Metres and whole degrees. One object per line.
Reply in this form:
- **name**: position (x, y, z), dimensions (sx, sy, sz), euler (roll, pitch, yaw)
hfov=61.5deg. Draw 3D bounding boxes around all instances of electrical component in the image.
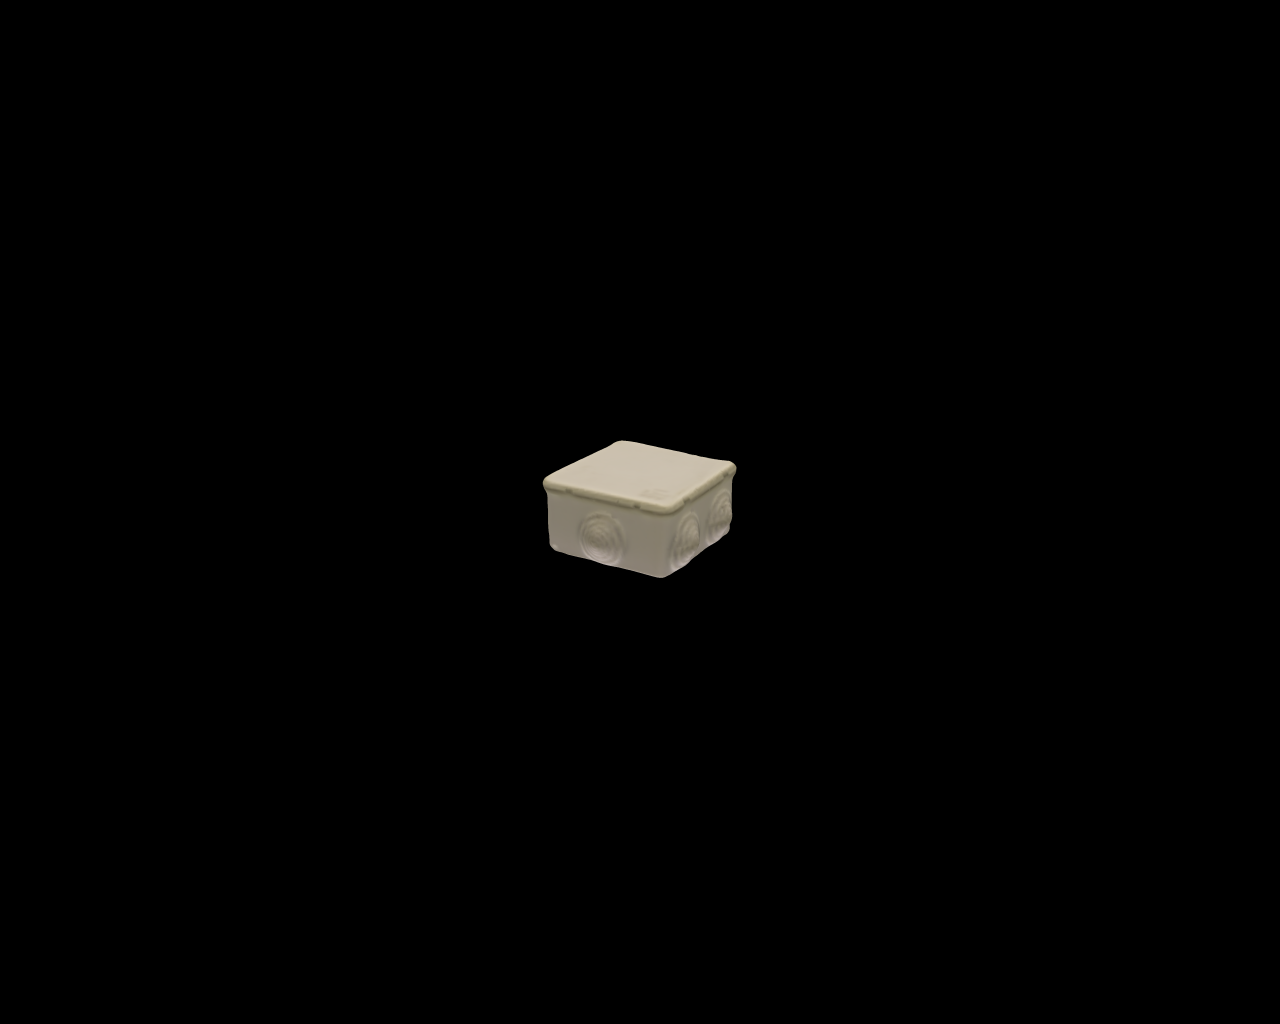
- **electrical component**: position (0.001, -0.003, 0.650), dimensions (0.100, 0.048, 0.100), euler (13, 26, 29)
